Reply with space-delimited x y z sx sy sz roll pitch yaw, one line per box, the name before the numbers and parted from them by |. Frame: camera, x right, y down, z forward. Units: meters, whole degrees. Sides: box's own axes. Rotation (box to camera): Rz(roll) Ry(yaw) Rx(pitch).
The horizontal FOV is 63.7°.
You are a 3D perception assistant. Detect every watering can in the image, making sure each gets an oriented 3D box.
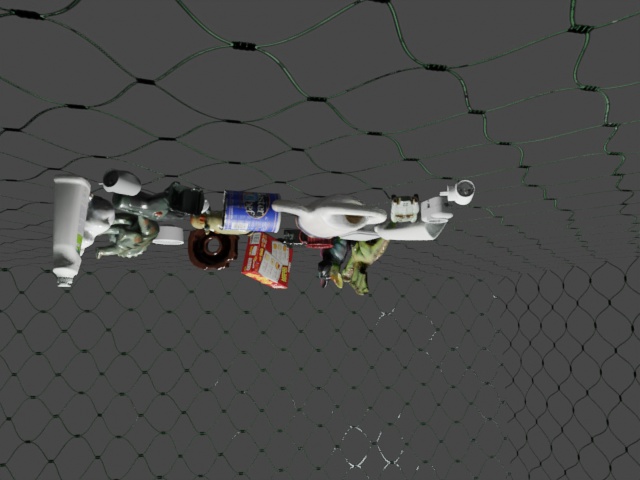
watering can | 0.004 -0.068 1.352 0.347 0.105 0.222 4 170 -27

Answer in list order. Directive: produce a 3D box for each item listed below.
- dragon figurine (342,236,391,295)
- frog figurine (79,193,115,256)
dragon figurine | 0.181 0.084 1.908 0.122 0.245 0.407 10 169 -22
frog figurine | -0.621 -0.036 1.391 0.137 0.161 0.122 -6 169 29
